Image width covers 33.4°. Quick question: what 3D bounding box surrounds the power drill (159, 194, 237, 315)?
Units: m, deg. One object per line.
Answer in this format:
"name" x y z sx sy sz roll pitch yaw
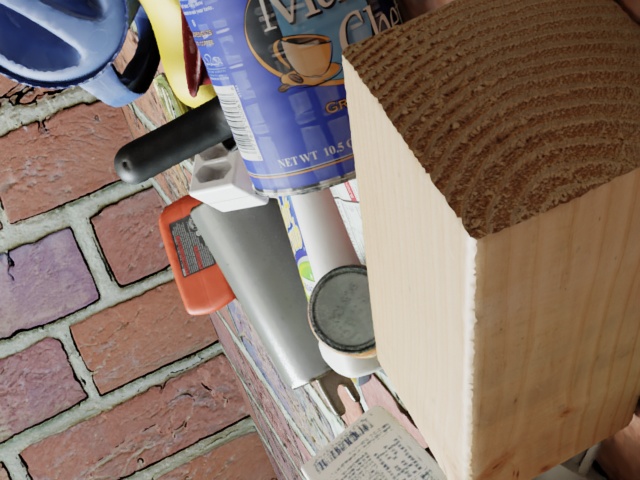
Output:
"power drill" -0.064 0.030 0.984 0.187 0.057 0.184 9 -122 -66

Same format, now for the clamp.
"clamp" -0.044 -0.080 0.639 0.172 0.120 0.039 -30 94 44

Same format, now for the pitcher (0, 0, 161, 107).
"pitcher" -0.183 -0.222 0.851 0.242 0.145 0.149 -79 3 -55

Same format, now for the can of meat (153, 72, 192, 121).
"can of meat" -0.090 -0.129 0.907 0.057 0.084 0.102 67 169 -10

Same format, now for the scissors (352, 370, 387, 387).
"scissors" 0.044 0.120 0.996 0.202 0.016 0.096 45 159 62

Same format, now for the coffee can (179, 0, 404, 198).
"coffee can" -0.011 -0.106 0.530 0.140 0.102 0.103 69 169 -18

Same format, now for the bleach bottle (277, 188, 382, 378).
"bleach bottle" -0.002 -0.032 0.767 0.103 0.068 0.251 -149 38 -78

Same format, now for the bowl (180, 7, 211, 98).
"bowl" -0.055 -0.168 0.652 0.162 0.055 0.162 178 90 -79

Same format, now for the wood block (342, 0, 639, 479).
"wood block" 0.074 0.010 0.413 0.091 0.090 0.206 58 168 34

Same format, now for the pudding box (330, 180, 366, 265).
"pudding box" 0.038 -0.025 0.648 0.090 0.039 0.113 66 172 -8

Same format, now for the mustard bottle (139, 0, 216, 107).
"mustard bottle" -0.083 -0.156 0.799 0.058 0.096 0.191 7 133 30

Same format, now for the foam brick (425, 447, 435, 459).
"foam brick" 0.086 0.208 0.890 0.053 0.051 0.078 62 169 20
